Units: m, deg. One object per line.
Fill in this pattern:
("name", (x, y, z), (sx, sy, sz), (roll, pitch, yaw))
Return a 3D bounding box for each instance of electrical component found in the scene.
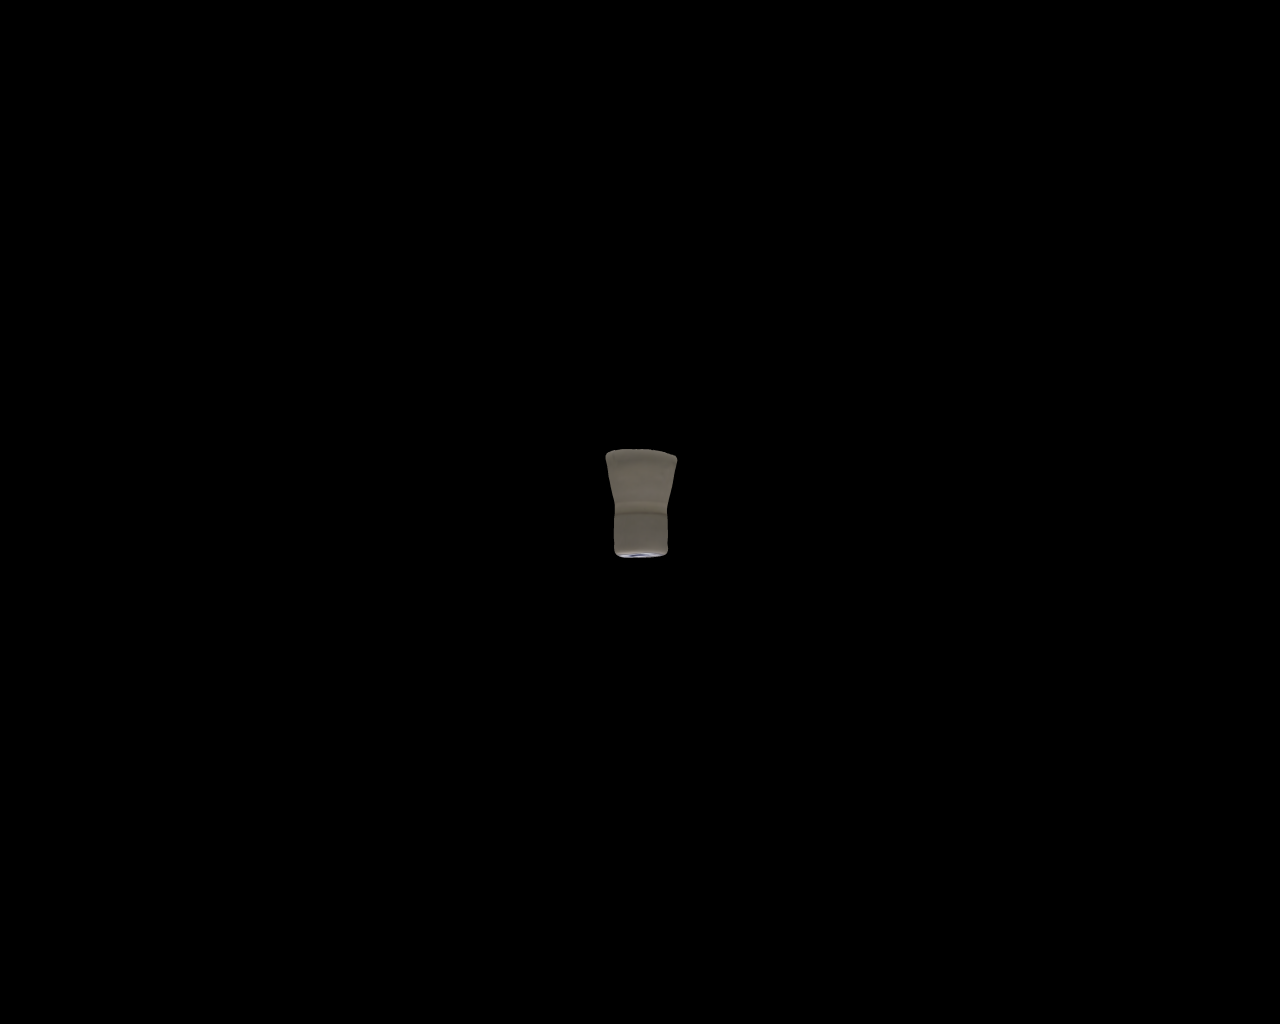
("electrical component", (0.001, -0.003, 0.650), (0.044, 0.065, 0.044), (0, -9, 0))
